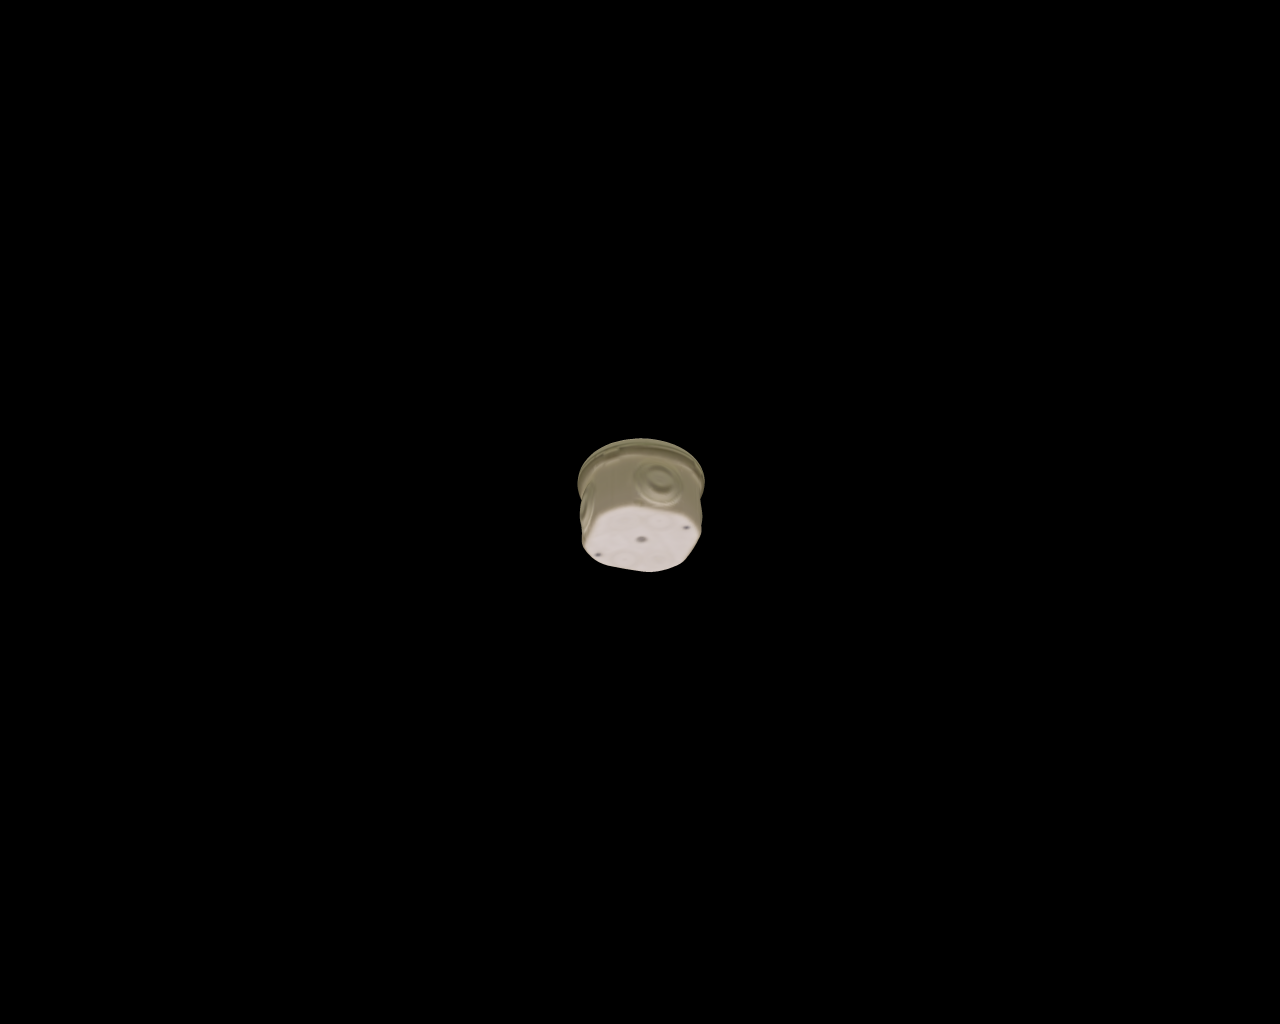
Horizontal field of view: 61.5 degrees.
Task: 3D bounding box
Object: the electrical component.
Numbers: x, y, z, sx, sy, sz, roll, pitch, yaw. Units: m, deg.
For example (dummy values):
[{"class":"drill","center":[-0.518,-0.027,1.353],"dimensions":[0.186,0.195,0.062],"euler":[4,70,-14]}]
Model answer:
[{"class":"electrical component","center":[0.001,-0.003,0.650],"dimensions":[0.080,0.051,0.080],"euler":[0,-37,0]}]
